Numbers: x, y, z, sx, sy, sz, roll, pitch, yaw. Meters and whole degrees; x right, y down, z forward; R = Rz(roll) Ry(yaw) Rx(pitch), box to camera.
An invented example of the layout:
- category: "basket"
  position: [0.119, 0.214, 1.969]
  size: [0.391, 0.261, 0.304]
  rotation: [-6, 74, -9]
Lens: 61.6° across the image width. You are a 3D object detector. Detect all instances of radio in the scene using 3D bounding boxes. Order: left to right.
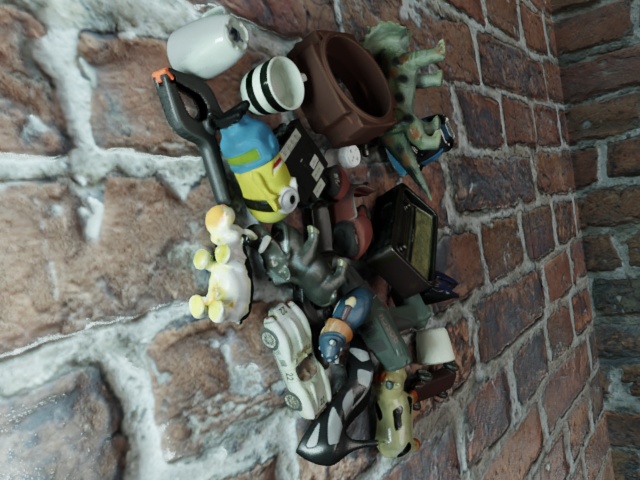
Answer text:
- category: "radio"
  position: [0.174, -0.006, 1.108]
  size: [0.131, 0.073, 0.230]
  rotation: [41, 38, -21]

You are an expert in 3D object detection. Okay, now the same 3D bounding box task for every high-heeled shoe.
- category: "high-heeled shoe"
  position: [0.025, 0.279, 0.966]
  size: [0.249, 0.145, 0.086]
  rotation: [-96, -171, -45]

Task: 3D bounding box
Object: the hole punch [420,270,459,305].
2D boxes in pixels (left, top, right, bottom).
- category: "hole punch"
  position: [0.242, 0.095, 1.211]
  size: [0.142, 0.116, 0.092]
  rotation: [22, 60, -49]

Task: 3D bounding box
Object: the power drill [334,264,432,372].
- category: "power drill"
  position: [0.135, 0.132, 1.075]
  size: [0.207, 0.086, 0.232]
  rotation: [-11, 73, -60]

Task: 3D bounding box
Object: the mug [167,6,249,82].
- category: "mug"
  position: [-0.150, -0.286, 0.770]
  size: [0.080, 0.107, 0.109]
  rotation: [37, 59, -45]

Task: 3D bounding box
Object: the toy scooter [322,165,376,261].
- category: "toy scooter"
  position: [0.066, -0.057, 1.037]
  size: [0.135, 0.075, 0.183]
  rotation: [-17, 93, -51]

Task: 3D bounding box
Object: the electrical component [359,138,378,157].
- category: "electrical component"
  position: [0.100, -0.221, 1.145]
  size: [0.063, 0.021, 0.094]
  rotation: [-2, 82, -52]

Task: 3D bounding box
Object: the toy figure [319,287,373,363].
- category: "toy figure"
  position: [0.040, 0.147, 0.925]
  size: [0.154, 0.058, 0.064]
  rotation: [-49, 117, -38]

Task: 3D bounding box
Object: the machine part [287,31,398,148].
- category: "machine part"
  position: [0.045, -0.279, 0.992]
  size: [0.201, 0.087, 0.201]
  rotation: [-21, 84, -49]

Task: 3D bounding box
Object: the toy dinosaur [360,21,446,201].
- category: "toy dinosaur"
  position: [0.160, -0.289, 1.122]
  size: [0.131, 0.192, 0.404]
  rotation: [38, 57, -74]

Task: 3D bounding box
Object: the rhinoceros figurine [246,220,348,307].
- category: "rhinoceros figurine"
  position: [-0.042, 0.034, 0.868]
  size: [0.190, 0.073, 0.112]
  rotation: [41, 67, -26]

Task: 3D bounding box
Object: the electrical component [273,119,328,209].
- category: "electrical component"
  position: [-0.045, -0.119, 0.919]
  size: [0.134, 0.058, 0.115]
  rotation: [56, 47, -31]

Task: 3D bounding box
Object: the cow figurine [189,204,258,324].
- category: "cow figurine"
  position: [-0.129, 0.037, 0.780]
  size: [0.098, 0.068, 0.167]
  rotation: [18, 74, -55]

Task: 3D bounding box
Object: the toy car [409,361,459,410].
- category: "toy car"
  position: [0.252, 0.325, 1.223]
  size: [0.202, 0.053, 0.089]
  rotation: [2, 113, -50]

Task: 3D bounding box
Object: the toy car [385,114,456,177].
- category: "toy car"
  position: [0.219, -0.223, 1.226]
  size: [0.109, 0.162, 0.103]
  rotation: [58, 0, -19]

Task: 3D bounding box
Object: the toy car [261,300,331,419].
- category: "toy car"
  position: [-0.037, 0.196, 0.881]
  size: [0.073, 0.056, 0.201]
  rotation: [-35, 112, -48]

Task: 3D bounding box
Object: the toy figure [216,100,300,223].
- category: "toy figure"
  position: [-0.093, -0.110, 0.793]
  size: [0.082, 0.089, 0.180]
  rotation: [-45, 118, -31]

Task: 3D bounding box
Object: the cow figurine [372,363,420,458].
- category: "cow figurine"
  position: [0.141, 0.332, 1.070]
  size: [0.127, 0.086, 0.194]
  rotation: [9, 78, -57]

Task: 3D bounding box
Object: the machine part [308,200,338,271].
- category: "machine part"
  position: [-0.002, -0.003, 0.970]
  size: [0.084, 0.039, 0.138]
  rotation: [-2, 91, -47]
